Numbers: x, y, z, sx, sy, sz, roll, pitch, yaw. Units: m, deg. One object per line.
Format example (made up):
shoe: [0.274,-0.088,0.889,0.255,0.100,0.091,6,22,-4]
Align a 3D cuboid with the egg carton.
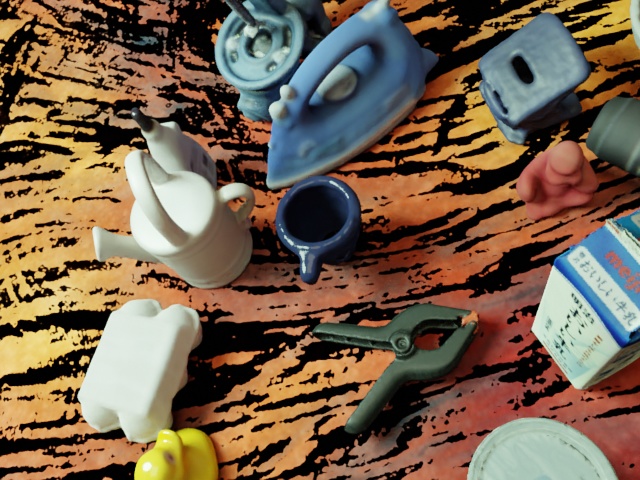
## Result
egg carton: [-0.193,0.139,0.627,0.107,0.069,0.150,8,69,19]

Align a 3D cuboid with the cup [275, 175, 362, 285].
cup: [0.006,0.002,0.620,0.091,0.095,0.118,1,67,16]

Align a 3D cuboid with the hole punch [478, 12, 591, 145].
hole punch: [0.235,-0.181,0.642,0.101,0.091,0.108,-21,62,5]

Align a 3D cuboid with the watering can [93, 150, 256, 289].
watering can: [-0.158,-0.019,0.619,0.173,0.194,0.100,-43,63,-6]

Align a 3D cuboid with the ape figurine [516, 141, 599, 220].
ape figurine: [0.246,-0.068,0.588,0.077,0.092,0.076,19,73,22]

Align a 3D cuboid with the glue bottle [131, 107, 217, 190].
glue bottle: [-0.171,-0.101,0.671,0.037,0.173,0.078,-8,65,12]

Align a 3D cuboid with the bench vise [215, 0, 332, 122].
bench vise: [-0.073,-0.282,0.700,0.121,0.220,0.207,4,67,17]

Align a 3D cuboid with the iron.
iron: [0.015,-0.178,0.673,0.258,0.142,0.118,-44,63,-6]

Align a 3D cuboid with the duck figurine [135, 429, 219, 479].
duck figurine: [-0.150,0.236,0.562,0.077,0.086,0.104,3,67,17]

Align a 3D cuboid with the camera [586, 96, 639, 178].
camera: [0.354,-0.108,0.572,0.136,0.101,0.143,34,79,26]

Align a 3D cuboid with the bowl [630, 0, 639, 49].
bowl: [0.421,-0.227,0.622,0.167,0.075,0.167,-6,65,13]
